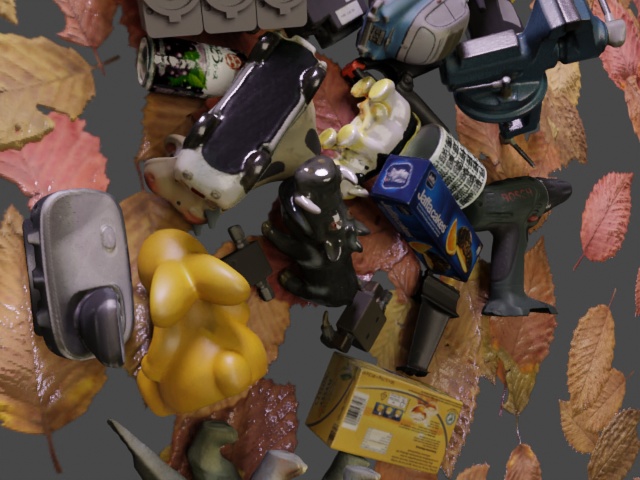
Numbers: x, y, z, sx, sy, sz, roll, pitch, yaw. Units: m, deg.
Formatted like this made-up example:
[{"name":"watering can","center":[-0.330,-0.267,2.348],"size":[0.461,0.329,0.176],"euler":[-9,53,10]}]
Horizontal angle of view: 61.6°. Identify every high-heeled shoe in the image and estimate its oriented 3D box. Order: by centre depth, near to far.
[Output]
[{"name":"high-heeled shoe","center":[0.264,-0.310,0.803],"size":[0.248,0.086,0.145],"euler":[43,35,-41]}]

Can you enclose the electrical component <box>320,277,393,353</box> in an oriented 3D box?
[{"name":"electrical component","center":[0.044,0.090,0.651],"size":[0.102,0.045,0.078],"euler":[-61,144,-15]}]

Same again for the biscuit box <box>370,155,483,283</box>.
[{"name":"biscuit box","center":[0.135,-0.021,0.659],"size":[0.202,0.059,0.063],"euler":[43,71,-45]}]

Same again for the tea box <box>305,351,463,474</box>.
[{"name":"tea box","center":[0.079,0.208,0.645],"size":[0.169,0.068,0.098],"euler":[27,83,-29]}]

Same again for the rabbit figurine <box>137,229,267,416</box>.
[{"name":"rabbit figurine","center":[-0.126,0.067,0.500],"size":[0.122,0.162,0.173],"euler":[-18,79,-19]}]

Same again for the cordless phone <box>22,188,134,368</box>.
[{"name":"cordless phone","center":[-0.187,0.028,0.430],"size":[0.089,0.184,0.146],"euler":[-6,91,-27]}]

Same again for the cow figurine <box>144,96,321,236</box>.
[{"name":"cow figurine","center":[-0.086,-0.082,0.557],"size":[0.195,0.085,0.127],"euler":[-17,90,-32]}]

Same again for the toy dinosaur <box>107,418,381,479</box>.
[{"name":"toy dinosaur","center":[-0.046,0.305,0.549],"size":[0.404,0.131,0.192],"euler":[22,76,-23]}]

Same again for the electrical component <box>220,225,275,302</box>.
[{"name":"electrical component","center":[-0.087,0.033,0.584],"size":[0.063,0.021,0.094],"euler":[-30,104,-28]}]

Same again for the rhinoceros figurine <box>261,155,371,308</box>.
[{"name":"rhinoceros figurine","center":[-0.001,-0.002,0.560],"size":[0.073,0.112,0.190],"euler":[-34,137,-26]}]

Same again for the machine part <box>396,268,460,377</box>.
[{"name":"machine part","center":[0.143,0.115,0.712],"size":[0.084,0.039,0.139],"euler":[36,69,-30]}]

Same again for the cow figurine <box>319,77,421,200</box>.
[{"name":"cow figurine","center":[0.049,-0.102,0.641],"size":[0.098,0.068,0.167],"euler":[37,84,-33]}]

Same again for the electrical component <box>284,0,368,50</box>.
[{"name":"electrical component","center":[-0.003,-0.299,0.630],"size":[0.115,0.058,0.134],"euler":[-37,107,-25]}]

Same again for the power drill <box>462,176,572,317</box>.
[{"name":"power drill","center":[0.298,0.008,0.787],"size":[0.232,0.086,0.207],"euler":[-1,92,-30]}]

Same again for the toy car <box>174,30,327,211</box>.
[{"name":"toy car","center":[-0.060,-0.118,0.502],"size":[0.073,0.056,0.202],"euler":[33,63,-8]}]

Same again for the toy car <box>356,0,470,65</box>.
[{"name":"toy car","center":[0.121,-0.262,0.636],"size":[0.103,0.109,0.162],"euler":[39,57,11]}]

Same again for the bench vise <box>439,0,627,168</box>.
[{"name":"bench vise","center":[0.276,-0.212,0.717],"size":[0.224,0.240,0.129],"euler":[-21,59,6]}]

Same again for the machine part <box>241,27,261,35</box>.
[{"name":"machine part","center":[-0.130,-0.275,0.538],"size":[0.243,0.079,0.079],"euler":[15,80,-31]}]
